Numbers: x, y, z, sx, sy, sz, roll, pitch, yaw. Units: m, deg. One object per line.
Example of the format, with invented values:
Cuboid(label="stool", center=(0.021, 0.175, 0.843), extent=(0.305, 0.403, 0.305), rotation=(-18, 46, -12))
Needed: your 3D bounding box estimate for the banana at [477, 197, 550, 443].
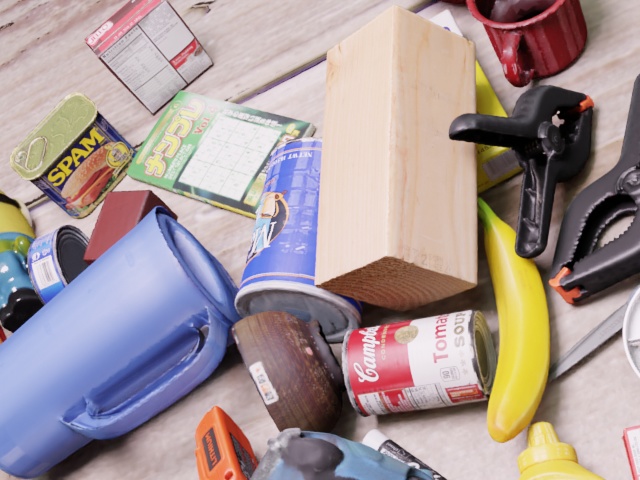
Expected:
Cuboid(label="banana", center=(0.141, 0.064, 0.789), extent=(0.037, 0.069, 0.198), rotation=(-42, 39, 45))

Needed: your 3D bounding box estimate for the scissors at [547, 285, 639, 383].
Cuboid(label="scissors", center=(0.254, 0.047, 0.772), extent=(0.096, 0.016, 0.201), rotation=(32, 79, 38))

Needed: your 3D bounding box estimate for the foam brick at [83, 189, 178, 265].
Cuboid(label="foam brick", center=(-0.178, -0.002, 1.005), extent=(0.051, 0.053, 0.078), rotation=(0, 62, 27))

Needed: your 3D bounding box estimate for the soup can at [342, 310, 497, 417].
Cuboid(label="soup can", center=(0.076, 0.093, 0.804), extent=(0.102, 0.068, 0.068), rotation=(-12, 56, 20))

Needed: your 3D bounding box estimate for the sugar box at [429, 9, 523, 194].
Cuboid(label="sugar box", center=(0.107, -0.115, 0.931), extent=(0.093, 0.048, 0.176), rotation=(-29, 53, 10))

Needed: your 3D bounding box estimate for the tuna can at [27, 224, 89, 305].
Cuboid(label="tuna can", center=(-0.234, 0.031, 0.993), extent=(0.034, 0.086, 0.086), rotation=(-23, 53, 15))

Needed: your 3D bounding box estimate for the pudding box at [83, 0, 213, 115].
Cuboid(label="pudding box", center=(-0.171, -0.192, 1.081), extent=(0.090, 0.113, 0.039), rotation=(-40, 54, 0))

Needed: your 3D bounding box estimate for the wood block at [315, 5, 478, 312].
Cuboid(label="wood block", center=(0.061, -0.060, 0.826), extent=(0.091, 0.090, 0.206), rotation=(-27, 53, 50))

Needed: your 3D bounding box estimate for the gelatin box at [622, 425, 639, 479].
Cuboid(label="gelatin box", center=(0.251, 0.153, 0.700), extent=(0.089, 0.030, 0.073), rotation=(-17, 56, 18))

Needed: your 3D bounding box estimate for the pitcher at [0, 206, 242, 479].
Cuboid(label="pitcher", center=(-0.182, 0.098, 0.897), extent=(0.243, 0.149, 0.145), rotation=(-38, 84, 6))

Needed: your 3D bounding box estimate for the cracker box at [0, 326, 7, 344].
Cuboid(label="cracker box", center=(-0.372, 0.057, 0.999), extent=(0.072, 0.164, 0.214), rotation=(-38, 51, -2))

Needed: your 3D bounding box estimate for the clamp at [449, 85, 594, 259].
Cuboid(label="clamp", center=(0.163, -0.078, 0.830), extent=(0.039, 0.120, 0.171), rotation=(-15, 28, 41))

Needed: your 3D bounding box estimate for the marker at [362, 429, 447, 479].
Cuboid(label="marker", center=(0.080, 0.177, 0.781), extent=(0.121, 0.020, 0.020), rotation=(29, 77, 38))

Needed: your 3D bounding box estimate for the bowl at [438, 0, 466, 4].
Cuboid(label="bowl", center=(0.145, -0.277, 1.006), extent=(0.162, 0.055, 0.162), rotation=(-13, 56, 20))

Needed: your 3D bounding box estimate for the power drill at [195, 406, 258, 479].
Cuboid(label="power drill", center=(-0.134, 0.209, 0.809), extent=(0.187, 0.057, 0.184), rotation=(-36, 32, 2))

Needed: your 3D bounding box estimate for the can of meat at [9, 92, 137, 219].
Cuboid(label="can of meat", center=(-0.244, -0.082, 1.070), extent=(0.102, 0.084, 0.058), rotation=(-47, 51, -6))

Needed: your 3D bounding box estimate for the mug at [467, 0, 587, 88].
Cuboid(label="mug", center=(0.179, -0.183, 0.912), extent=(0.093, 0.081, 0.117), rotation=(2, 62, 28))

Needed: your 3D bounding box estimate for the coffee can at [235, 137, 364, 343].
Cuboid(label="coffee can", center=(-0.006, 0.001, 0.881), extent=(0.103, 0.102, 0.140), rotation=(-3, 60, 26))

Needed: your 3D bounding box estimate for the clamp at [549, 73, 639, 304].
Cuboid(label="clamp", center=(0.253, -0.037, 0.797), extent=(0.210, 0.036, 0.165), rotation=(-53, 35, -8))

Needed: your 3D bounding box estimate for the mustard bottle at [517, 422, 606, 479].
Cuboid(label="mustard bottle", center=(0.163, 0.209, 0.692), extent=(0.096, 0.058, 0.191), rotation=(-22, 53, 21))
